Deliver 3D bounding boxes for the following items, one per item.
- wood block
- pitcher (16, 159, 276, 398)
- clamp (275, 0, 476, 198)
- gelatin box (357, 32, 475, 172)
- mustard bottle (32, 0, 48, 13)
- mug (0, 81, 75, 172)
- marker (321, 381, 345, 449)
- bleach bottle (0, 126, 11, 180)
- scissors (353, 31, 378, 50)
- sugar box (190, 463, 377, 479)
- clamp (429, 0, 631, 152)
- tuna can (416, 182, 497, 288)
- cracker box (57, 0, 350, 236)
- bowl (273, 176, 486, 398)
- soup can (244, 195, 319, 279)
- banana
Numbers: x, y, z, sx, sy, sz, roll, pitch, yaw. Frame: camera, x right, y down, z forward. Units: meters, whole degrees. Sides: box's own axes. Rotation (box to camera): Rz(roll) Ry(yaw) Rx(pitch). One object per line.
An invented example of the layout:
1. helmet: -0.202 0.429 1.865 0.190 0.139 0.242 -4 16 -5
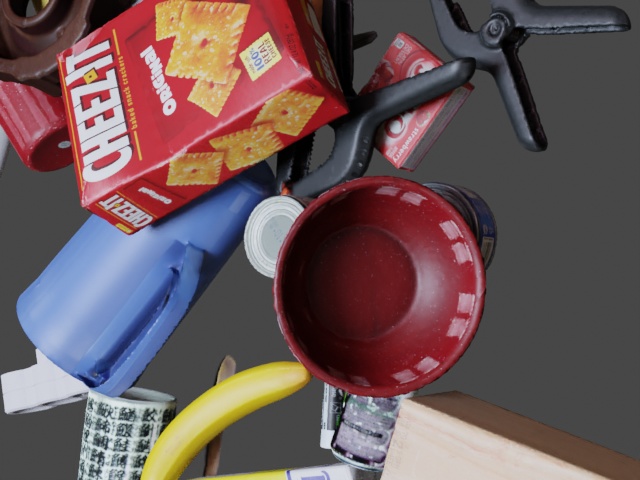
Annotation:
1. wood block: 0.155 0.184 0.755 0.206 0.090 0.090 18 96 33
2. pitcher: -0.146 0.015 0.944 0.149 0.144 0.243 44 107 11
3. clamp: 0.016 -0.118 0.866 0.165 0.036 0.210 54 124 24
4. gelatin box: 0.071 -0.113 0.872 0.073 0.030 0.089 45 110 28
5. mustard bottle: -0.243 -0.243 1.050 0.058 0.096 0.192 -30 70 27
6. mug: -0.279 -0.116 1.075 0.081 0.093 0.117 55 145 19
7. marker: 0.013 0.114 0.897 0.020 0.020 0.121 1 86 33
8. bleach bottle: -0.383 -0.077 1.147 0.103 0.067 0.251 29 106 43
9. scissors: -0.039 -0.134 0.955 0.202 0.016 0.096 3 89 33
10. sugar box: -0.033 0.240 0.899 0.177 0.048 0.093 -14 78 33
11. clamp: 0.152 -0.164 0.818 0.120 0.039 0.171 -47 63 19
12. tuna can: 0.094 -0.003 0.845 0.086 0.033 0.086 -3 85 32
13. cracker box: -0.100 -0.126 0.847 0.214 0.072 0.164 -27 58 17
14. bowl: 0.039 0.033 0.795 0.055 0.162 0.162 -174 92 -76
15. soup can: -0.006 0.001 0.869 0.069 0.102 0.068 -3 84 33
16. banana: -0.092 0.164 0.931 0.198 0.037 0.070 -45 56 0
